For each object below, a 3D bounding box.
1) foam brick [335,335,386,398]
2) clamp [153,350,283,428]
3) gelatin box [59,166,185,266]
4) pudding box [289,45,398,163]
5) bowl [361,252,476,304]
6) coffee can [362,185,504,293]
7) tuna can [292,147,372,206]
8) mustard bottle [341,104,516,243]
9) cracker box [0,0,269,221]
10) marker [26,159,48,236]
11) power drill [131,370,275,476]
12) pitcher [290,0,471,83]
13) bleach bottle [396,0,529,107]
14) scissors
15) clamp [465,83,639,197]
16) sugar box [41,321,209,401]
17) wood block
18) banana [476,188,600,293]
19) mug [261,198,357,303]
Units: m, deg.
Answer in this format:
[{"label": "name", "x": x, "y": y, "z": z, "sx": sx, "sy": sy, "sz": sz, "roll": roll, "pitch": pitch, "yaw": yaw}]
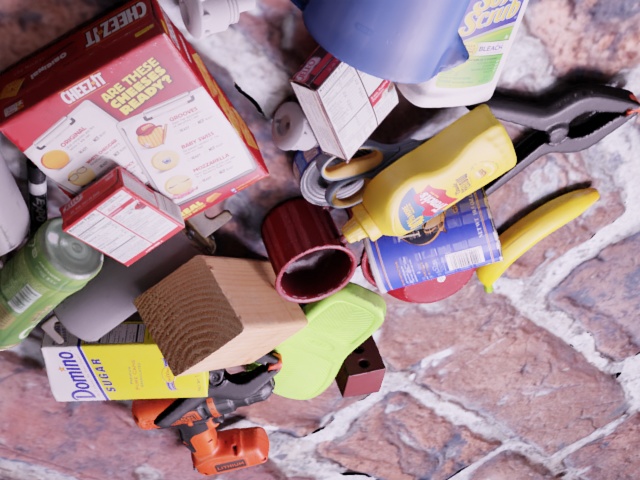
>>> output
[{"label": "foam brick", "x": 0.045, "y": 0.155, "z": 1.374, "sx": 0.053, "sy": 0.078, "sz": 0.051, "roll": -8, "pitch": 141, "yaw": -19}, {"label": "clamp", "x": -0.130, "y": 0.167, "z": 1.270, "sx": 0.171, "sy": 0.039, "sz": 0.120, "roll": 0, "pitch": 114, "yaw": -2}, {"label": "gelatin box", "x": -0.180, "y": -0.021, "z": 0.971, "sx": 0.073, "sy": 0.030, "sz": 0.089, "roll": -33, "pitch": 140, "yaw": 18}, {"label": "pudding box", "x": 0.025, "y": -0.142, "z": 1.013, "sx": 0.090, "sy": 0.039, "sz": 0.113, "roll": -49, "pitch": 143, "yaw": -16}, {"label": "bowl", "x": 0.134, "y": 0.027, "z": 1.288, "sx": 0.162, "sy": 0.055, "sz": 0.162, "roll": -15, "pitch": 142, "yaw": -12}, {"label": "coffee can", "x": 0.121, "y": -0.008, "z": 1.179, "sx": 0.140, "sy": 0.103, "sz": 0.102, "roll": -16, "pitch": 143, "yaw": 8}, {"label": "tuna can", "x": 0.015, "y": -0.077, "z": 1.118, "sx": 0.086, "sy": 0.034, "sz": 0.086, "roll": -14, "pitch": 141, "yaw": -12}, {"label": "mustard bottle", "x": 0.105, "y": -0.056, "z": 1.090, "sx": 0.191, "sy": 0.058, "sz": 0.096, "roll": -33, "pitch": 152, "yaw": 3}, {"label": "cracker box", "x": -0.166, "y": -0.100, "z": 0.968, "sx": 0.164, "sy": 0.072, "sz": 0.213, "roll": -28, "pitch": 141, "yaw": 7}, {"label": "marker", "x": -0.273, "y": -0.036, "z": 1.031, "sx": 0.020, "sy": 0.020, "sz": 0.121, "roll": -8, "pitch": 140, "yaw": -20}, {"label": "power drill", "x": -0.127, "y": 0.233, "z": 1.375, "sx": 0.184, "sy": 0.057, "sz": 0.187, "roll": -12, "pitch": 141, "yaw": 10}, {"label": "pitcher", "x": 0.076, "y": -0.263, "z": 0.867, "sx": 0.148, "sy": 0.145, "sz": 0.243, "roll": -9, "pitch": 138, "yaw": -37}, {"label": "bleach bottle", "x": 0.148, "y": -0.240, "z": 0.973, "sx": 0.102, "sy": 0.068, "sz": 0.251, "roll": -7, "pitch": 137, "yaw": -23}, {"label": "scissors", "x": 0.085, "y": -0.080, "z": 1.113, "sx": 0.201, "sy": 0.016, "sz": 0.096, "roll": -10, "pitch": 140, "yaw": -25}, {"label": "clamp", "x": 0.253, "y": -0.119, "z": 1.190, "sx": 0.210, "sy": 0.036, "sz": 0.164, "roll": -12, "pitch": 143, "yaw": -8}, {"label": "sugar box", "x": -0.217, "y": 0.136, "z": 1.199, "sx": 0.176, "sy": 0.048, "sz": 0.093, "roll": -4, "pitch": 131, "yaw": -2}, {"label": "wood block", "x": -0.098, "y": 0.078, "z": 1.129, "sx": 0.090, "sy": 0.091, "sz": 0.206, "roll": -34, "pitch": 168, "yaw": 13}, {"label": "banana", "x": 0.259, "y": -0.004, "z": 1.334, "sx": 0.198, "sy": 0.037, "sz": 0.069, "roll": -43, "pitch": 156, "yaw": 25}, {"label": "mug", "x": -0.008, "y": 0.001, "z": 1.161, "sx": 0.117, "sy": 0.081, "sz": 0.093, "roll": -41, "pitch": 139, "yaw": 21}]
